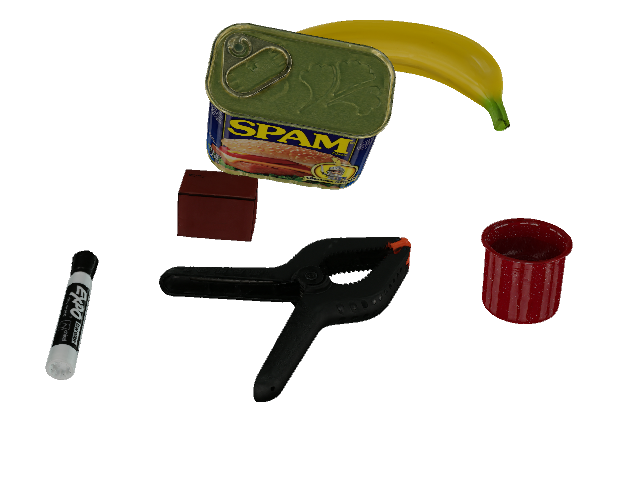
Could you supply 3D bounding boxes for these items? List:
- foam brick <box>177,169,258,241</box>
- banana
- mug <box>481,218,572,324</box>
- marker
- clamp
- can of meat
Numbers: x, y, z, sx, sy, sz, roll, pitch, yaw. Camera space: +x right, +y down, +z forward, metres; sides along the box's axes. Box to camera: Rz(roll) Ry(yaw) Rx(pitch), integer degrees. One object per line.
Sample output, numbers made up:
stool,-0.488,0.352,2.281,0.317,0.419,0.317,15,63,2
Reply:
foam brick,-0.103,-0.036,1.082,0.078,0.051,0.053,5,31,1
banana,0.053,-0.135,0.795,0.198,0.069,0.037,15,-38,16
mug,0.210,0.028,1.128,0.093,0.081,0.117,-5,31,-7
marker,-0.171,0.048,0.740,0.020,0.020,0.121,0,38,-2
clamp,-0.007,0.050,0.874,0.209,0.036,0.165,-16,42,-22
can of meat,-0.016,-0.072,0.613,0.102,0.057,0.084,10,-21,-4
